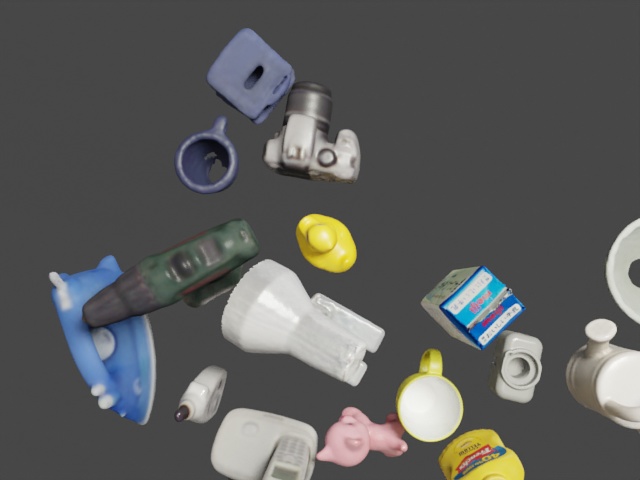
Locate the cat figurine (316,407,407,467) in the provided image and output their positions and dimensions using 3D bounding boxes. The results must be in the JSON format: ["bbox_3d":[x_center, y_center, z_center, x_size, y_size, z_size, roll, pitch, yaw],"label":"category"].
[{"bbox_3d":[0.061,0.283,0.805,0.127,0.118,0.067,5,86,3],"label":"cat figurine"}]

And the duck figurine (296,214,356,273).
[{"bbox_3d":[0.008,0.003,0.842,0.104,0.086,0.077,44,89,5],"label":"duck figurine"}]

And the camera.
[{"bbox_3d":[-0.006,-0.161,0.846,0.143,0.101,0.137,9,86,3],"label":"camera"}]

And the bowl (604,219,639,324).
[{"bbox_3d":[0.483,0.047,0.824,0.167,0.075,0.167,0,86,3],"label":"bowl"}]

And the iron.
[{"bbox_3d":[-0.313,0.155,0.818,0.118,0.141,0.258,-21,85,1],"label":"iron"}]

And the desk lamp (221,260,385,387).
[{"bbox_3d":[-0.014,0.120,0.771,0.203,0.213,0.118,28,88,4],"label":"desk lamp"}]

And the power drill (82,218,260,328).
[{"bbox_3d":[-0.184,0.050,0.786,0.229,0.208,0.075,-30,85,0],"label":"power drill"}]

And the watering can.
[{"bbox_3d":[0.404,0.190,0.758,0.173,0.194,0.101,40,89,5],"label":"watering can"}]

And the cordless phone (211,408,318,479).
[{"bbox_3d":[-0.081,0.301,0.776,0.147,0.185,0.094,11,87,4],"label":"cordless phone"}]

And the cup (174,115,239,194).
[{"bbox_3d":[-0.156,-0.121,0.853,0.091,0.095,0.118,17,87,4],"label":"cup"}]

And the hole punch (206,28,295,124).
[{"bbox_3d":[-0.101,-0.245,0.861,0.101,0.091,0.109,37,88,5],"label":"hole punch"}]

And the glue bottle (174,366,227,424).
[{"bbox_3d":[-0.170,0.223,0.791,0.037,0.173,0.078,17,87,4],"label":"glue bottle"}]
